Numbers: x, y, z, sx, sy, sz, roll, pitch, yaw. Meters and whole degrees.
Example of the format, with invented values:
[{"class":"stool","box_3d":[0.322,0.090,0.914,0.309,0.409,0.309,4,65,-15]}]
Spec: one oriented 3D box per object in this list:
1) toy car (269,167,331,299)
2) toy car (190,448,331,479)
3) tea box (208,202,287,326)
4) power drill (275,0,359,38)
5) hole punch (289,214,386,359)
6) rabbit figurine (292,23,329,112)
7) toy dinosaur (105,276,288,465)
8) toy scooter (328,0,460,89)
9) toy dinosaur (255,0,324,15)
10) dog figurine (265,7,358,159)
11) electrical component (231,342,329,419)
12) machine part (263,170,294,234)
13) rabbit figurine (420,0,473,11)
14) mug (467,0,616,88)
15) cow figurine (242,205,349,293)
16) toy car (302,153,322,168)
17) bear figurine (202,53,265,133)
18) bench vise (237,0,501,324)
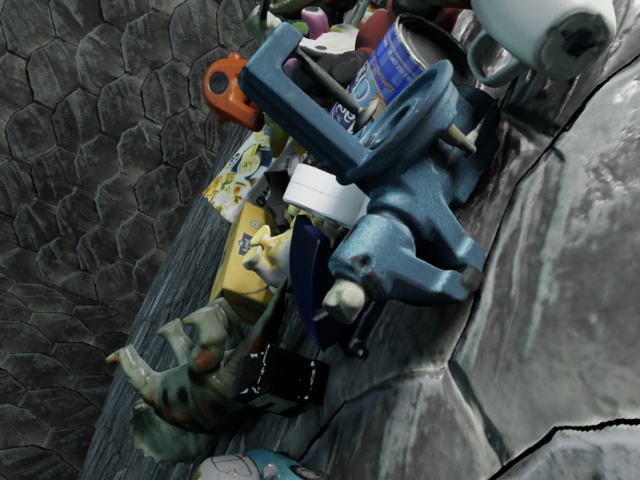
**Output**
[{"class":"toy car","box_3d":[-0.011,-0.017,0.705,0.201,0.056,0.073,-60,12,12]},{"class":"toy car","box_3d":[-0.064,0.227,0.457,0.109,0.103,0.162,-67,20,-10]},{"class":"tea box","box_3d":[-0.095,0.037,0.800,0.068,0.098,0.170,-49,25,43]},{"class":"power drill","box_3d":[0.023,-0.321,0.822,0.232,0.086,0.207,14,114,40]},{"class":"hole punch","box_3d":[0.008,0.040,0.529,0.115,0.092,0.142,-66,21,8]},{"class":"rabbit figurine","box_3d":[-0.006,-0.318,0.973,0.170,0.159,0.121,-31,25,35]},{"class":"toy dinosaur","box_3d":[-0.146,0.188,0.700,0.405,0.192,0.131,-25,5,43]},{"class":"toy scooter","box_3d":[0.093,-0.215,0.618,0.184,0.075,0.135,-46,-23,7]},{"class":"toy dinosaur","box_3d":[0.083,-0.398,0.674,0.471,0.105,0.198,-27,64,33]},{"class":"dog figurine","box_3d":[-0.018,-0.201,0.762,0.108,0.192,0.219,-30,-33,-29]},{"class":"electrical component","box_3d":[-0.051,0.154,0.564,0.119,0.075,0.048,-45,27,53]},{"class":"machine part","box_3d":[-0.055,-0.049,0.805,0.039,0.084,0.139,-23,47,11]},{"class":"rabbit figurine","box_3d":[0.155,-0.297,0.474,0.162,0.122,0.173,-28,-59,-51]},{"class":"mug","box_3d":[0.154,-0.158,0.390,0.109,0.080,0.107,-45,34,32]},{"class":"cow figurine","box_3d":[-0.001,-0.001,0.621,0.167,0.098,0.068,-35,24,23]},{"class":"toy car","box_3d":[0.016,-0.127,0.781,0.202,0.053,0.089,-35,31,59]},{"class":"bear figurine","box_3d":[-0.122,-0.249,0.946,0.196,0.132,0.120,-11,-62,-75]},{"class":"bench vise","box_3d":[0.027,-0.064,0.396,0.223,0.240,0.129,-52,12,-11]}]
